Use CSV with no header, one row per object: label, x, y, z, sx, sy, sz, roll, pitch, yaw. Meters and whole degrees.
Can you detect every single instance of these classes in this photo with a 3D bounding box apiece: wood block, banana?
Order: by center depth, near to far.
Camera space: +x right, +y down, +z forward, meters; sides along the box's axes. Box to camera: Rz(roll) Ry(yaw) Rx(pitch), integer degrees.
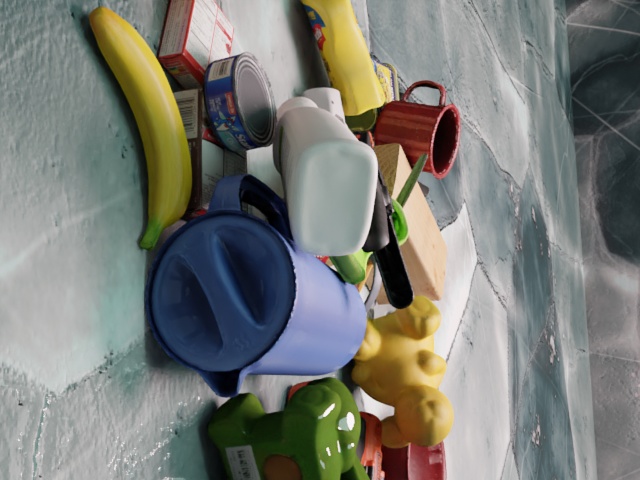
banana,-0.139,-0.095,0.871,0.069,0.037,0.198,-43,124,-64
wood block,0.085,-0.016,1.326,0.206,0.091,0.090,59,33,-45

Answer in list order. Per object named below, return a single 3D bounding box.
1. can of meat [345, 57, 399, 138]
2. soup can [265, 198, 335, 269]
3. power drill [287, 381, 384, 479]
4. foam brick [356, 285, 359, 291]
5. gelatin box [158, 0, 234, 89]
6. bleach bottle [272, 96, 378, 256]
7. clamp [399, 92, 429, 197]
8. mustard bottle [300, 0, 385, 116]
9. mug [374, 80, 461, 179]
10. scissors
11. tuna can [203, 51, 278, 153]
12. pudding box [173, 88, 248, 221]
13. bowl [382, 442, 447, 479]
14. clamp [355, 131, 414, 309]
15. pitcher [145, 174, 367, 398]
can of meat,0.061,-0.180,1.356,0.083,0.058,0.102,3,82,-66
soup can,-0.007,0.001,1.125,0.102,0.069,0.068,41,47,-58
power drill,0.018,0.247,1.142,0.187,0.057,0.184,58,30,-52
foam brick,0.011,0.080,1.171,0.078,0.051,0.053,-48,128,-61
gelatin box,-0.112,-0.180,0.971,0.073,0.030,0.089,49,40,-53
bleach bottle,-0.008,-0.078,0.955,0.251,0.068,0.103,-111,-156,-64
clamp,0.107,-0.085,1.467,0.209,0.036,0.164,-66,143,-49
mustard bottle,0.019,-0.244,1.243,0.096,0.058,0.191,-124,-166,-74
mug,0.121,-0.139,1.317,0.093,0.082,0.117,-1,102,-63
scissors,0.063,-0.013,1.217,0.016,0.096,0.202,13,100,-32
tuna can,-0.070,-0.121,0.947,0.086,0.034,0.086,-10,90,-70
pudding box,-0.100,-0.070,0.959,0.090,0.039,0.113,25,63,-64
bowl,0.113,0.294,1.359,0.162,0.055,0.162,-6,90,-68
clamp,0.047,-0.032,0.965,0.120,0.039,0.171,68,6,-64
pitcher,-0.042,0.050,0.957,0.149,0.145,0.242,-50,159,5
